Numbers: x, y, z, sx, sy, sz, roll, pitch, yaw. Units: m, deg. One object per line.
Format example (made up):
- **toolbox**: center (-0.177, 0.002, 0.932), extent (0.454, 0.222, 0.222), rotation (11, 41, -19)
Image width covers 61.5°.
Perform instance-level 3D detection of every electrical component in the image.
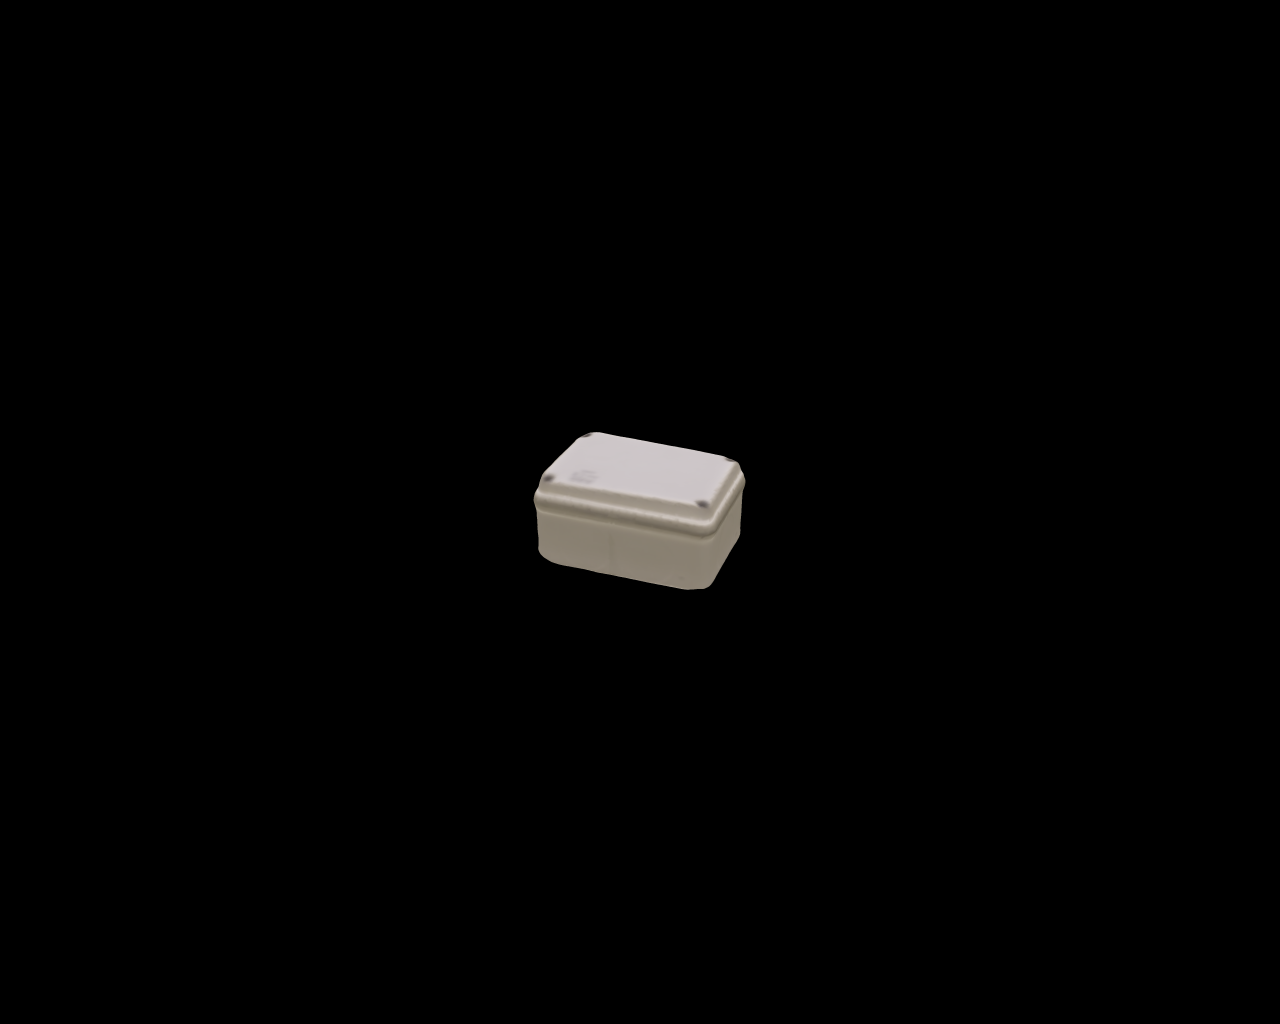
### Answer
- **electrical component**: center (0.001, -0.003, 0.650), extent (0.113, 0.057, 0.078), rotation (11, 32, 18)
